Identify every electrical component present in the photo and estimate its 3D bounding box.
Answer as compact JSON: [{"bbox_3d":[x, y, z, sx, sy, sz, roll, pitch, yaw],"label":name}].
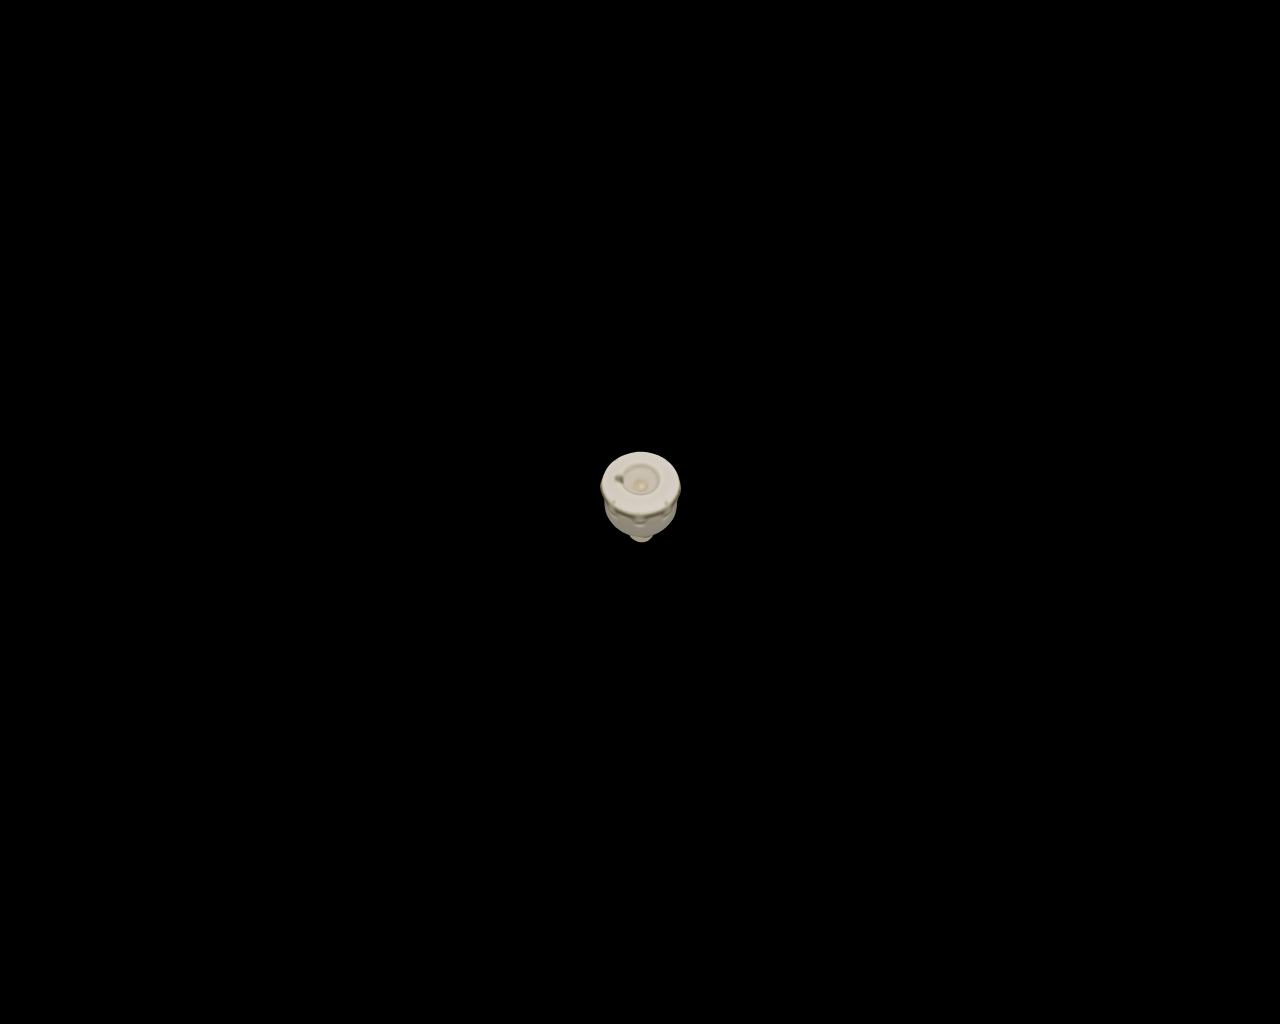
[{"bbox_3d":[0.001,-0.003,0.650,0.048,0.048,0.062,0,-34,0],"label":"electrical component"}]
